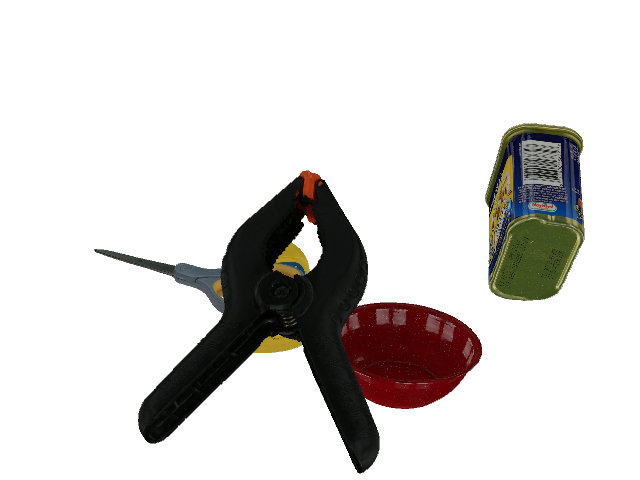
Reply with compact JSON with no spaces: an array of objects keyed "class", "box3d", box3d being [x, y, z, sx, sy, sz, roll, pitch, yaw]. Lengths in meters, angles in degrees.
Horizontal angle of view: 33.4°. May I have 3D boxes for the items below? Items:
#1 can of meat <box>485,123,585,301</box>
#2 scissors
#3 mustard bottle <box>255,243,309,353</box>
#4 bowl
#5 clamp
[{"class":"can of meat","box3d":[0.151,-0.017,0.753,0.057,0.084,0.102,7,-36,1]},{"class":"scissors","box3d":[-0.097,0.025,0.926,0.202,0.016,0.096,22,32,37]},{"class":"mustard bottle","box3d":[-0.063,0.057,1.452,0.096,0.192,0.058,-5,24,-17]},{"class":"bowl","box3d":[0.081,0.124,1.090,0.162,0.055,0.162,2,25,-1]},{"class":"clamp","box3d":[-0.010,0.042,0.556,0.120,0.171,0.039,16,-28,10]}]
